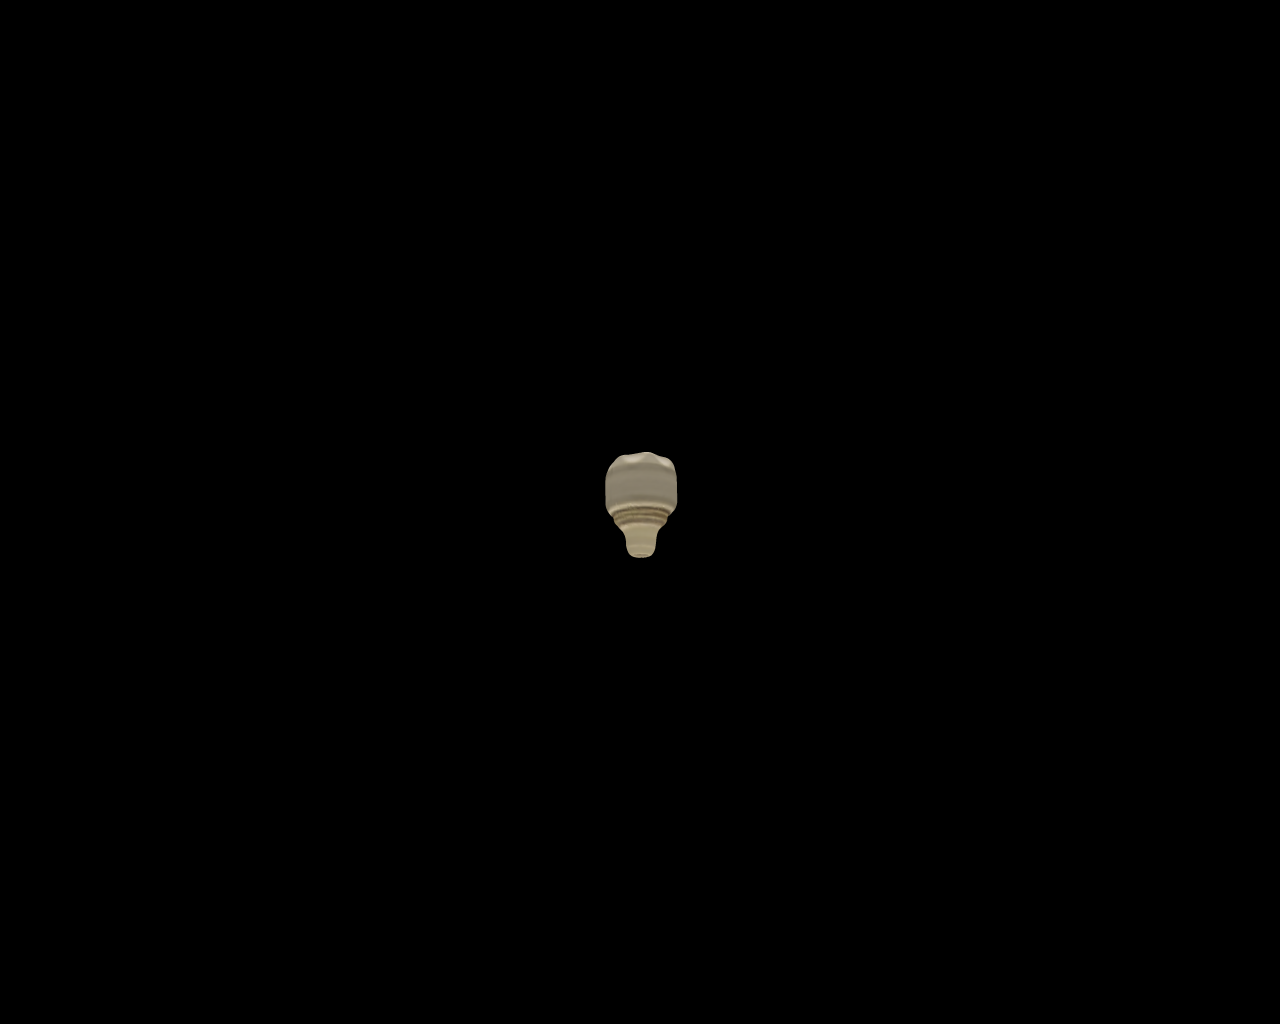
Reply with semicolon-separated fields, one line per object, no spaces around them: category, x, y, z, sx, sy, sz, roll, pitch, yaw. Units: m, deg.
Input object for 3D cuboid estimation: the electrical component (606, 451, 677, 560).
electrical component;0.001;-0.003;0.650;0.043;0.062;0.043;0;-15;0
